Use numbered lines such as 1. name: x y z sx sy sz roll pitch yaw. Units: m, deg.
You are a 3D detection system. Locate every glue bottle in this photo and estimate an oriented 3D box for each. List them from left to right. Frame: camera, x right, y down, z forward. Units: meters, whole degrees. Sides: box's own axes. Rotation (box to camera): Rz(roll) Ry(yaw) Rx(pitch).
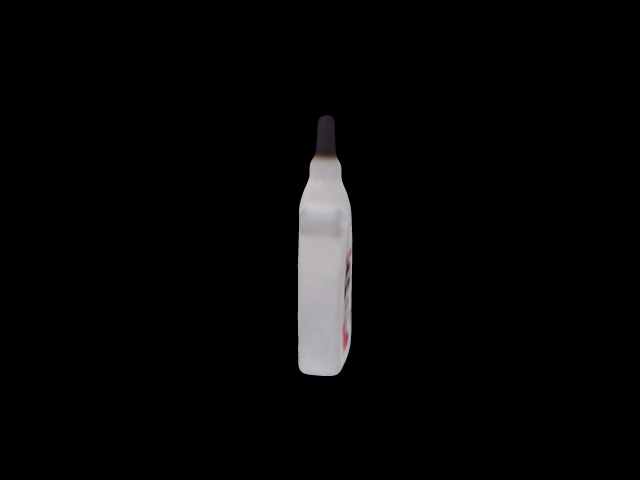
1. glue bottle: 0.004 0.001 0.400 0.037 0.173 0.078 1 15 5
